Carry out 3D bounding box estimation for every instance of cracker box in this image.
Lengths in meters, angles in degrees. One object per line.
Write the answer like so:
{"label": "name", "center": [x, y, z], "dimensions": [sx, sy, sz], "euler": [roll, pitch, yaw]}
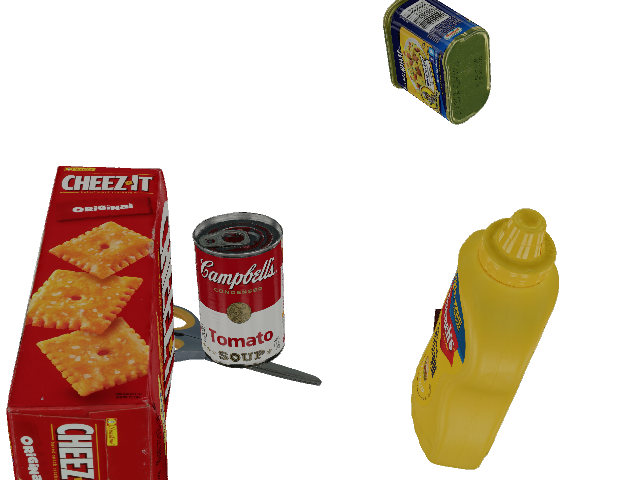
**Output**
{"label": "cracker box", "center": [-0.117, 0.080, 0.589], "dimensions": [0.072, 0.164, 0.213], "euler": [0, 33, -6]}

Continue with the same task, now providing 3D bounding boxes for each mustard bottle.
{"label": "mustard bottle", "center": [0.099, 0.050, 0.633], "dimensions": [0.058, 0.096, 0.192], "euler": [10, -41, -1]}

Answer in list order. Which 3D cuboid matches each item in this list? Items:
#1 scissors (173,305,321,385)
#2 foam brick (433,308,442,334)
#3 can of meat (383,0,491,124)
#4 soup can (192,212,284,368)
{"label": "scissors", "center": [-0.096, 0.099, 1.029], "dimensions": [0.202, 0.016, 0.096], "euler": [6, 30, 1]}
{"label": "foam brick", "center": [0.129, 0.102, 0.925], "dimensions": [0.051, 0.078, 0.053], "euler": [-3, 17, -19]}
{"label": "can of meat", "center": [0.109, -0.167, 0.975], "dimensions": [0.057, 0.102, 0.084], "euler": [-34, 51, -17]}
{"label": "soup can", "center": [-0.062, 0.038, 0.822], "dimensions": [0.068, 0.102, 0.068], "euler": [-1, 28, 0]}
